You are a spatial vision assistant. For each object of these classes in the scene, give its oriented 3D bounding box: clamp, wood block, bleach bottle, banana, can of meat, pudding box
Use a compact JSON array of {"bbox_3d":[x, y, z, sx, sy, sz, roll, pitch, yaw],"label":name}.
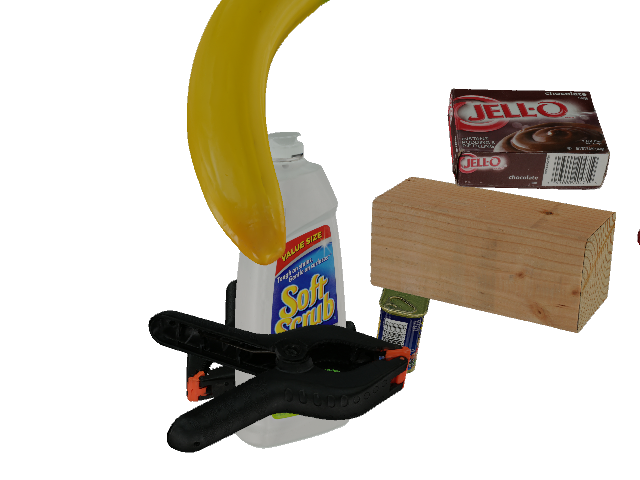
[{"bbox_3d":[-0.067,0.112,1.134,0.165,0.036,0.209,15,29,18],"label":"clamp"},{"bbox_3d":[0.158,0.008,1.000,0.206,0.090,0.090,12,24,29],"label":"wood block"},{"bbox_3d":[-0.030,0.038,0.880,0.102,0.251,0.068,-11,16,-26],"label":"bleach bottle"},{"bbox_3d":[-0.025,0.090,0.672,0.171,0.039,0.120,2,38,-7],"label":"clamp"},{"bbox_3d":[-0.030,-0.077,0.518,0.069,0.197,0.037,11,-35,6],"label":"banana"},{"bbox_3d":[0.098,0.100,1.287,0.057,0.084,0.102,11,25,7],"label":"can of meat"},{"bbox_3d":[0.157,-0.079,0.819,0.113,0.039,0.090,3,39,0],"label":"pudding box"}]

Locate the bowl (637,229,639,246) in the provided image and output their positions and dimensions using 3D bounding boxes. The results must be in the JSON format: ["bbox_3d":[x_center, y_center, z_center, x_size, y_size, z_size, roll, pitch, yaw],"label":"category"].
[{"bbox_3d":[0.421,0.026,1.146,0.162,0.055,0.162,-1,25,0],"label":"bowl"}]
